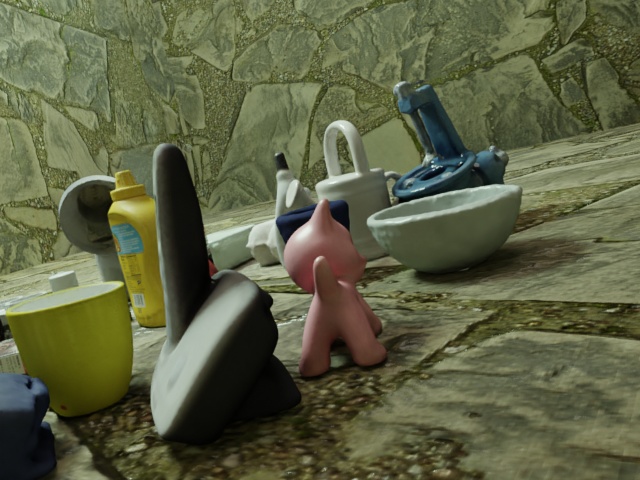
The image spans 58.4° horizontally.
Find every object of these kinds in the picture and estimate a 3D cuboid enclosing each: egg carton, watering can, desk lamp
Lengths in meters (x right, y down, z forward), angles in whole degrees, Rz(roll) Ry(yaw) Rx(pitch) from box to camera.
[{"bbox_3d":[-0.045,-0.007,0.970,0.107,0.069,0.151,-8,10,39],"label":"egg carton"},{"bbox_3d":[0.039,-0.069,0.802,0.100,0.194,0.173,-6,11,45],"label":"watering can"},{"bbox_3d":[-0.352,-0.003,0.954,0.118,0.213,0.202,-17,8,-19],"label":"desk lamp"}]

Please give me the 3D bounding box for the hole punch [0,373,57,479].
[{"bbox_3d":[-0.227,0.112,0.363,0.101,0.091,0.108,-18,9,-27],"label":"hole punch"}]

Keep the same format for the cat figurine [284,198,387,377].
[{"bbox_3d":[0.005,0.028,0.447,0.067,0.118,0.128,-14,8,3],"label":"cat figurine"}]

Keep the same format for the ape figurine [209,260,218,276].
[{"bbox_3d":[-0.184,0.039,0.807,0.076,0.092,0.078,-14,8,1],"label":"ape figurine"}]

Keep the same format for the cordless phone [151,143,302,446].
[{"bbox_3d":[-0.086,0.026,0.379,0.094,0.185,0.147,-17,8,-20],"label":"cordless phone"}]

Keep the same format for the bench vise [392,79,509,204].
[{"bbox_3d":[0.170,-0.115,0.796,0.121,0.220,0.208,-7,10,40],"label":"bench vise"}]

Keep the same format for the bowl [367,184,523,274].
[{"bbox_3d":[0.138,-0.007,0.622,0.167,0.075,0.167,-14,8,2],"label":"bowl"}]

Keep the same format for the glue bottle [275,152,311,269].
[{"bbox_3d":[-0.038,-0.046,0.853,0.078,0.173,0.037,-12,8,13],"label":"glue bottle"}]

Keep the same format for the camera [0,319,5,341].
[{"bbox_3d":[-0.472,0.123,0.690,0.137,0.101,0.143,-15,8,-4],"label":"camera"}]

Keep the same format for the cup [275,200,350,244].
[{"bbox_3d":[0.007,0.003,0.715,0.091,0.095,0.118,-8,10,36],"label":"cup"}]
